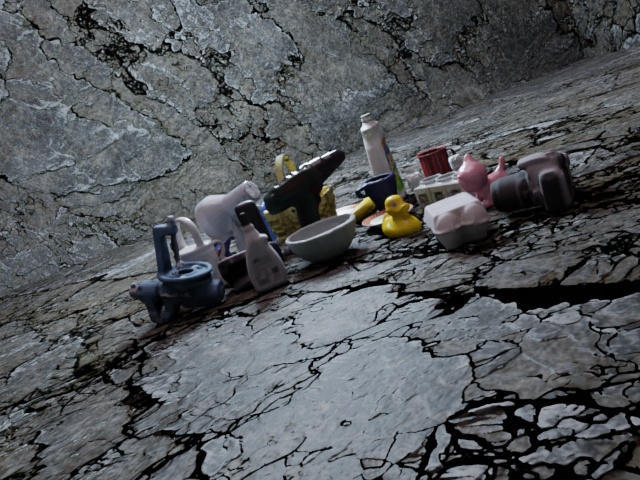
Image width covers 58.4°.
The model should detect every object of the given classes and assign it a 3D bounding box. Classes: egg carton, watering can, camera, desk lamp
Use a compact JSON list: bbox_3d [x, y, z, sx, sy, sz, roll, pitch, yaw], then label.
[{"bbox_3d":[0.254,-0.037,1.066,0.107,0.069,0.150,-21,13,4],"label":"egg carton"},{"bbox_3d":[-0.308,0.038,1.391,0.100,0.194,0.173,-15,14,28],"label":"watering can"},{"bbox_3d":[0.392,-0.110,1.067,0.136,0.101,0.143,-14,15,31],"label":"camera"},{"bbox_3d":[-0.197,-0.036,1.474,0.202,0.214,0.118,-15,15,29],"label":"desk lamp"}]

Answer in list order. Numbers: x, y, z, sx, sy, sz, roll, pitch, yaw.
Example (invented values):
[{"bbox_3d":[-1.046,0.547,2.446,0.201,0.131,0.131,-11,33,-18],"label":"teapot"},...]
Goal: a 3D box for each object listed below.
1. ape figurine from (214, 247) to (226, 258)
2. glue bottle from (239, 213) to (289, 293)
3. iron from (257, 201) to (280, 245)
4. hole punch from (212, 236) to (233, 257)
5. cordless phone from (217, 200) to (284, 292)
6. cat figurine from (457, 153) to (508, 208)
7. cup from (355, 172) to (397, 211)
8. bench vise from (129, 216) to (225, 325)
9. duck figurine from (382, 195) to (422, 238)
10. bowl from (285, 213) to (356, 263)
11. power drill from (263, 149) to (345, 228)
[{"bbox_3d":[-0.278,0.058,1.496,0.078,0.092,0.076,-27,14,-23],"label":"ape figurine"},{"bbox_3d":[-0.131,0.022,1.214,0.078,0.173,0.037,-21,13,1],"label":"glue bottle"},{"bbox_3d":[-0.130,-0.068,1.665,0.118,0.141,0.259,-13,15,33],"label":"iron"},{"bbox_3d":[-0.286,0.032,1.620,0.101,0.091,0.108,-29,14,-29],"label":"hole punch"},{"bbox_3d":[-0.173,0.011,1.301,0.147,0.185,0.094,-22,13,-2],"label":"cordless phone"},{"bbox_3d":[0.342,-0.131,1.200,0.128,0.118,0.067,-24,13,-11],"label":"cat figurine"},{"bbox_3d":[0.155,-0.114,1.492,0.118,0.095,0.091,-26,13,-17],"label":"cup"},{"bbox_3d":[-0.337,0.068,1.254,0.207,0.220,0.121,-22,13,-4],"label":"bench vise"},{"bbox_3d":[0.168,-0.056,1.250,0.078,0.086,0.104,-27,14,-24],"label":"duck figurine"},{"bbox_3d":[0.012,0.005,1.279,0.167,0.075,0.167,-20,13,5],"label":"bowl"},{"bbox_3d":[-0.012,-0.088,1.395,0.230,0.208,0.075,-24,13,-11],"label":"power drill"}]
